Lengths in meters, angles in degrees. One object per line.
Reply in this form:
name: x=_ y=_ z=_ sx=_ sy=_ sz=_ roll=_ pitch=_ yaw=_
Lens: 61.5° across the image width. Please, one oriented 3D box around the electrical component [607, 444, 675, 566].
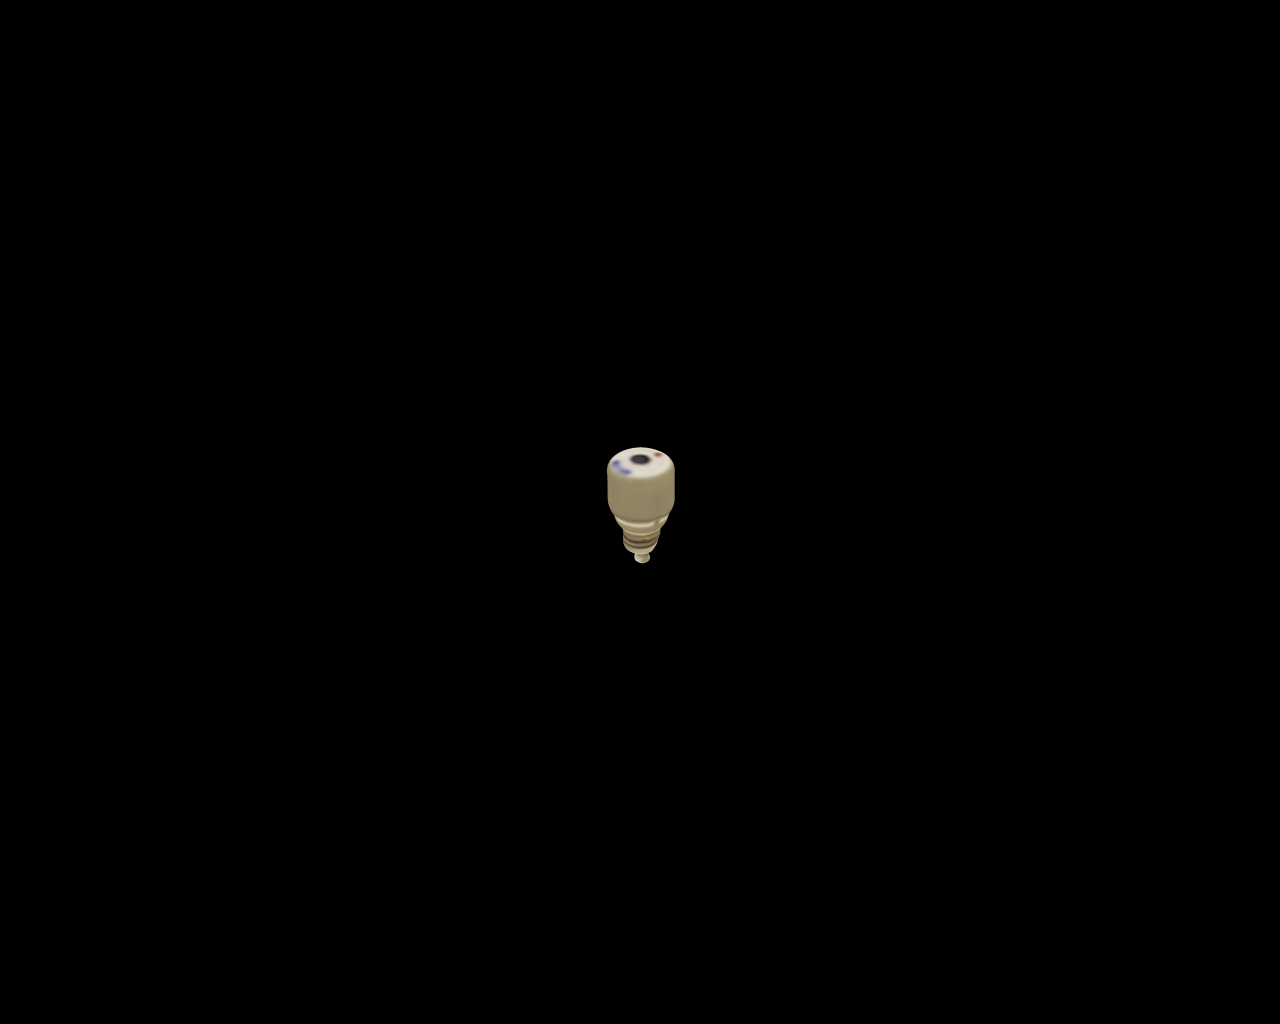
electrical component: x=0.001 y=-0.003 z=0.650 sx=0.040 sy=0.078 sz=0.040 roll=0 pitch=33 yaw=0
